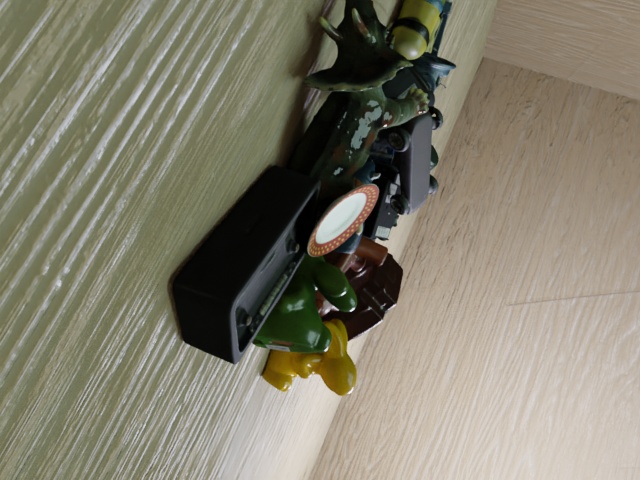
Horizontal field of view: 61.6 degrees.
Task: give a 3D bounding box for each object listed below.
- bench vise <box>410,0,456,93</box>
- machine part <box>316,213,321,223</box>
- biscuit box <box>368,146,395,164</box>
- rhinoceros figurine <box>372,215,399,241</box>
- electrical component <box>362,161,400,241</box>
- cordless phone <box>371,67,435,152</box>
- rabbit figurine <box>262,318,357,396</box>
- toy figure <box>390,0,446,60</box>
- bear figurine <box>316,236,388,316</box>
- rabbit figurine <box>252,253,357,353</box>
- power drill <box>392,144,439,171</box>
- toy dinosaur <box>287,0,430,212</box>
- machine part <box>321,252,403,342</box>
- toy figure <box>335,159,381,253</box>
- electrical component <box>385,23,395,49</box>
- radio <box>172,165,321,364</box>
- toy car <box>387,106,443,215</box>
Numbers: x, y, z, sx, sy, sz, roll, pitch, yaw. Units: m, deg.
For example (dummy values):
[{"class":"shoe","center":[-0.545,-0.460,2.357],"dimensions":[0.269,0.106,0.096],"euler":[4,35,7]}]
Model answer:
[{"class":"bench vise","center":[0.224,-0.389,1.114],"dimensions":[0.224,0.129,0.240],"euler":[-59,167,-62]},{"class":"machine part","center":[-0.002,-0.003,0.985],"dimensions":[0.084,0.039,0.138],"euler":[-8,116,-85]},{"class":"biscuit box","center":[0.122,-0.234,0.989],"dimensions":[0.059,0.063,0.203],"euler":[94,10,-56]},{"class":"rhinoceros figurine","center":[0.125,-0.053,1.254],"dimensions":[0.190,0.112,0.073],"euler":[-56,161,-18]},{"class":"electrical component","center":[0.102,-0.068,0.946],"dimensions":[0.115,0.058,0.134],"euler":[11,97,-68]},{"class":"cordless phone","center":[0.094,-0.238,0.908],"dimensions":[0.146,0.088,0.184],"euler":[-39,-151,5]},{"class":"rabbit figurine","center":[-0.002,0.229,1.047],"dimensions":[0.162,0.173,0.122],"euler":[-65,163,2]},{"class":"toy figure","center":[0.183,-0.422,0.987],"dimensions":[0.089,0.082,0.180],"euler":[-1,116,-64]},{"class":"bear figurine","center":[0.032,0.079,1.051],"dimensions":[0.120,0.132,0.196],"euler":[-25,-139,57]},{"class":"rabbit figurine","center":[-0.030,0.074,0.798],"dimensions":[0.121,0.159,0.170],"euler":[57,39,-62]},{"class":"power drill","center":[0.133,-0.164,1.082],"dimensions":[0.232,0.086,0.207],"euler":[-25,-148,41]},{"class":"toy dinosaur","center":[0.017,-0.122,0.724],"dimensions":[0.192,0.131,0.404],"euler":[-15,137,-54]},{"class":"machine part","center":[0.079,0.121,1.160],"dimensions":[0.201,0.087,0.201],"euler":[-35,-164,29]},{"class":"toy figure","center":[0.054,-0.056,0.867],"dimensions":[0.058,0.064,0.154],"euler":[-6,110,-61]},{"class":"electrical component","center":[0.088,-0.304,0.860],"dimensions":[0.102,0.045,0.078],"euler":[16,94,-77]},{"class":"radio","center":[-0.078,0.025,0.641],"dimensions":[0.131,0.073,0.229],"euler":[98,19,-45]},{"class":"toy car","center":[0.151,-0.125,0.872],"dimensions":[0.089,0.053,0.201],"euler":[-38,144,-23]}]
